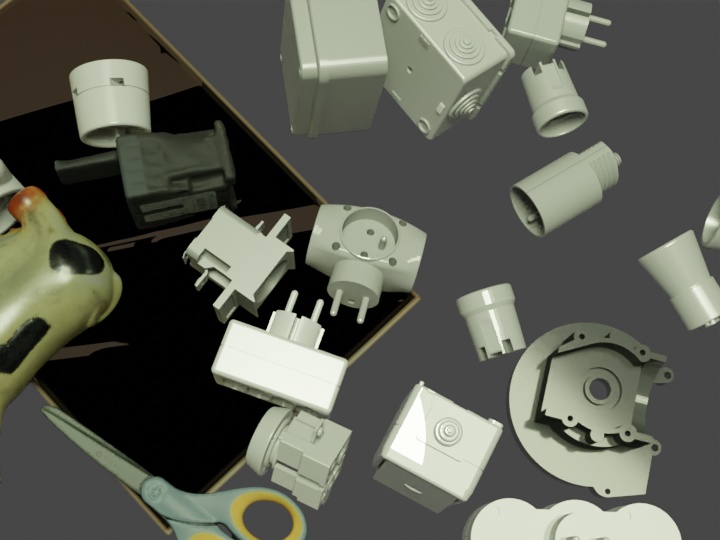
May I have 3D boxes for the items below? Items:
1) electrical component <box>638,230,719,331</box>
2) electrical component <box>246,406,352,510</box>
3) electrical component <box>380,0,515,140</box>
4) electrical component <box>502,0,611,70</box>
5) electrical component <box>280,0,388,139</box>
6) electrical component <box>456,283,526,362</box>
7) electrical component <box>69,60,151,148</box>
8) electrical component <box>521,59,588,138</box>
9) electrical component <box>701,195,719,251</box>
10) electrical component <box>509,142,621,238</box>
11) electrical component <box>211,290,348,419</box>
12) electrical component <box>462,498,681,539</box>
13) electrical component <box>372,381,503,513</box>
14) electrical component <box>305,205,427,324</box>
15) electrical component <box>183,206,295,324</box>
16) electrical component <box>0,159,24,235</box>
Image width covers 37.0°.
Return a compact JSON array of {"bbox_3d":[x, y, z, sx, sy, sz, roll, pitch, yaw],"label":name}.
[{"bbox_3d":[0.234,0.010,0.765,0.044,0.044,0.065,-28,83,-11],"label":"electrical component"},{"bbox_3d":[-0.041,0.120,0.709,0.055,0.066,0.048,24,39,11],"label":"electrical component"},{"bbox_3d":[0.052,-0.152,0.768,0.048,0.099,0.099,-34,79,-25],"label":"electrical component"},{"bbox_3d":[0.151,-0.187,0.810,0.077,0.047,0.065,15,74,0],"label":"electrical component"},{"bbox_3d":[-0.021,-0.148,0.754,0.057,0.113,0.078,-7,75,-9],"label":"electrical component"},{"bbox_3d":[0.093,0.037,0.749,0.040,0.040,0.046,-16,81,-8],"label":"electrical component"},{"bbox_3d":[-0.176,-0.117,0.765,0.055,0.055,0.047,-8,79,-6],"label":"electrical component"},{"bbox_3d":[0.143,-0.127,0.798,0.040,0.040,0.046,-14,70,-8],"label":"electrical component"},{"bbox_3d":[0.282,-0.028,0.776,0.055,0.045,0.045,20,74,2],"label":"electrical component"},{"bbox_3d":[0.154,-0.062,0.778,0.081,0.043,0.043,-30,79,-11],"label":"electrical component"},{"bbox_3d":[-0.048,0.051,0.730,0.083,0.047,0.075,19,74,1],"label":"electrical component"},{"bbox_3d":[0.140,0.175,0.695,0.138,0.073,0.052,3,74,-3],"label":"electrical component"},{"bbox_3d":[0.047,0.117,0.693,0.062,0.096,0.061,28,75,3],"label":"electrical component"},{"bbox_3d":[0.000,0.000,0.745,0.077,0.044,0.079,15,61,0],"label":"electrical component"},{"bbox_3d":[-0.084,-0.008,0.747,0.064,0.042,0.081,35,75,7],"label":"electrical component"},{"bbox_3d":[-0.262,-0.055,0.720,0.054,0.095,0.059,-42,81,-13],"label":"electrical component"}]
